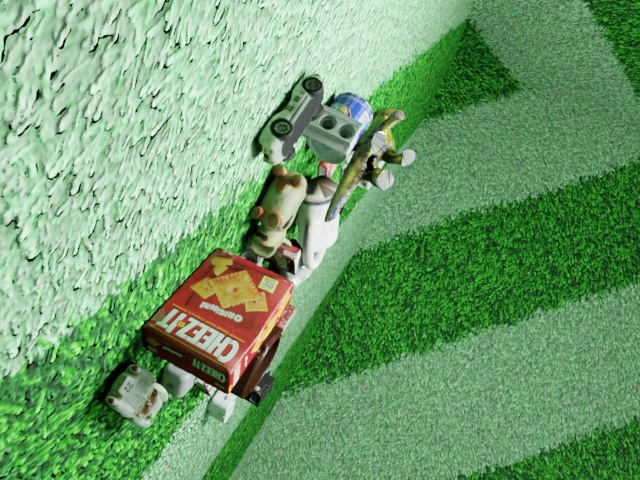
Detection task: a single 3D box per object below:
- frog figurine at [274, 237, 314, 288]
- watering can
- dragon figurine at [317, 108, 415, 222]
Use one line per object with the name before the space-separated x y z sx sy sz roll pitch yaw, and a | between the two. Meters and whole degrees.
frog figurine | -0.074 0.088 1.415 0.140 0.123 0.156 -85 -178 -62
watering can | 0.004 -0.069 1.364 0.354 0.104 0.220 -65 159 -61
dragon figurine | 0.088 -0.206 1.278 0.415 0.244 0.120 -45 119 -18
